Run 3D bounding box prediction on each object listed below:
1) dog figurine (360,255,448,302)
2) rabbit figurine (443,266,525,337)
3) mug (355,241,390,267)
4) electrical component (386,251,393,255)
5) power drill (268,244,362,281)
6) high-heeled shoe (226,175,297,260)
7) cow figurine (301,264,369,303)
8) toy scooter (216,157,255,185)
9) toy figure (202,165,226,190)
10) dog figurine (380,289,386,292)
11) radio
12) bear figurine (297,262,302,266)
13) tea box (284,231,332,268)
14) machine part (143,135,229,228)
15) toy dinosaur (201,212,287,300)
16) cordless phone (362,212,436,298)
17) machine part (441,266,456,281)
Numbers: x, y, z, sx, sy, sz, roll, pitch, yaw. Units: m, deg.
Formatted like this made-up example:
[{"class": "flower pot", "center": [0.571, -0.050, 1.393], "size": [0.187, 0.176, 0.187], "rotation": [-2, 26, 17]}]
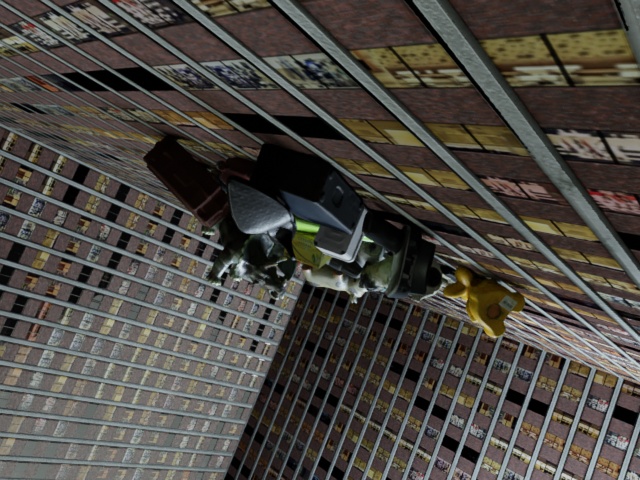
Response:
[{"class": "dog figurine", "center": [0.204, 0.095, 1.339], "size": [0.172, 0.121, 0.190], "rotation": [29, 163, -7]}, {"class": "rabbit figurine", "center": [0.380, 0.138, 1.302], "size": [0.162, 0.121, 0.173], "rotation": [26, -168, -9]}, {"class": "mug", "center": [0.146, 0.042, 1.432], "size": [0.110, 0.081, 0.107], "rotation": [26, 165, 9]}, {"class": "electrical component", "center": [0.193, 0.061, 1.501], "size": [0.063, 0.094, 0.021], "rotation": [-121, 10, -47]}, {"class": "power drill", "center": [-0.020, 0.040, 1.410], "size": [0.207, 0.086, 0.232], "rotation": [-21, -126, -41]}, {"class": "high-heeled shoe", "center": [-0.102, -0.062, 0.932], "size": [0.248, 0.086, 0.145], "rotation": [59, -176, -47]}, {"class": "cow figurine", "center": [0.053, 0.110, 1.521], "size": [0.195, 0.085, 0.127], "rotation": [9, 142, 16]}, {"class": "toy scooter", "center": [-0.144, -0.117, 1.099], "size": [0.135, 0.075, 0.184], "rotation": [22, 171, -1]}, {"class": "toy figure", "center": [-0.290, -0.158, 1.346], "size": [0.155, 0.064, 0.057], "rotation": [16, 135, 15]}, {"class": "dog figurine", "center": [0.107, 0.057, 1.604], "size": [0.219, 0.108, 0.192], "rotation": [30, 174, -23]}, {"class": "radio", "center": [-0.014, -0.083, 0.951], "size": [0.131, 0.073, 0.229], "rotation": [19, 174, 25]}, {"class": "bear figurine", "center": [-0.137, 0.003, 1.550], "size": [0.196, 0.120, 0.132], "rotation": [4, -154, -37]}, {"class": "tea box", "center": [-0.003, -0.004, 1.267], "size": [0.098, 0.068, 0.169], "rotation": [20, -154, 16]}, {"class": "machine part", "center": [-0.291, -0.123, 1.200], "size": [0.201, 0.087, 0.201], "rotation": [46, 174, -3]}, {"class": "toy dinosaur", "center": [-0.203, -0.021, 1.329], "size": [0.131, 0.192, 0.405], "rotation": [18, -144, -41]}, {"class": "cordless phone", "center": [0.135, 0.031, 1.036], "size": [0.089, 0.146, 0.184], "rotation": [5, 166, 42]}, {"class": "machine part", "center": [0.301, 0.081, 1.424], "size": [0.084, 0.039, 0.139], "rotation": [16, 177, -41]}]
